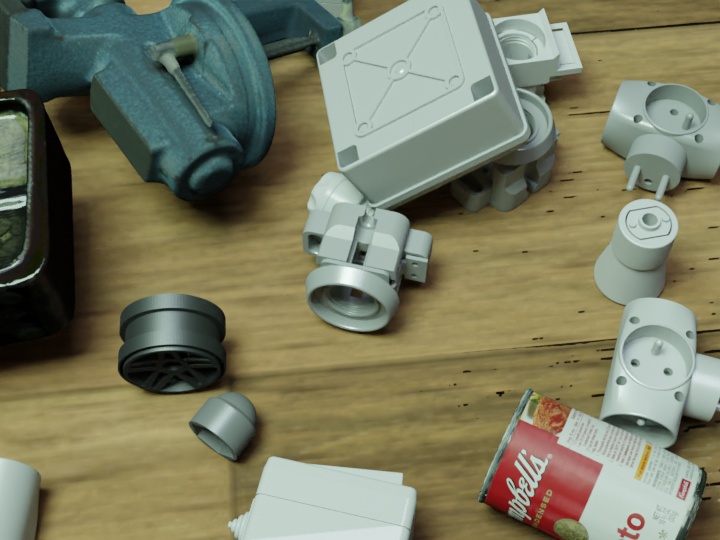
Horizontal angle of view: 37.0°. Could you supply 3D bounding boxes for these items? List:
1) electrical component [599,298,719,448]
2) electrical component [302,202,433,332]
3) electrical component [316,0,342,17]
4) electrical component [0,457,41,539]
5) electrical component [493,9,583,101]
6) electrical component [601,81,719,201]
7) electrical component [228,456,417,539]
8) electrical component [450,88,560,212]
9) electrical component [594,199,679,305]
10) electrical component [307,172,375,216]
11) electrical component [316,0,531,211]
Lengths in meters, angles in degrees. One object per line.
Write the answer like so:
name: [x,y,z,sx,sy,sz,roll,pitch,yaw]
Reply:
electrical component: [0.184,0.064,0.616,0.079,0.044,0.077,15,60,10]
electrical component: [0.000,0.000,0.650,0.078,0.058,0.057,12,57,7]
electrical component: [-0.050,-0.225,0.775,0.083,0.075,0.047,6,59,4]
electrical component: [-0.219,0.142,0.574,0.079,0.044,0.077,4,59,3]
electrical component: [0.103,-0.136,0.727,0.081,0.063,0.042,-8,58,-4]
electrical component: [0.196,-0.079,0.702,0.077,0.044,0.079,21,62,12]
electrical component: [-0.020,0.136,0.566,0.096,0.061,0.061,11,60,7]
electrical component: [0.095,-0.081,0.697,0.078,0.057,0.058,-36,65,-19]
electrical component: [0.169,-0.013,0.650,0.044,0.065,0.044,-1,59,1]
electrical component: [-0.001,-0.035,0.684,0.061,0.035,0.035,32,65,15]
electrical component: [0.037,-0.108,0.662,0.109,0.056,0.108,-25,52,19]
